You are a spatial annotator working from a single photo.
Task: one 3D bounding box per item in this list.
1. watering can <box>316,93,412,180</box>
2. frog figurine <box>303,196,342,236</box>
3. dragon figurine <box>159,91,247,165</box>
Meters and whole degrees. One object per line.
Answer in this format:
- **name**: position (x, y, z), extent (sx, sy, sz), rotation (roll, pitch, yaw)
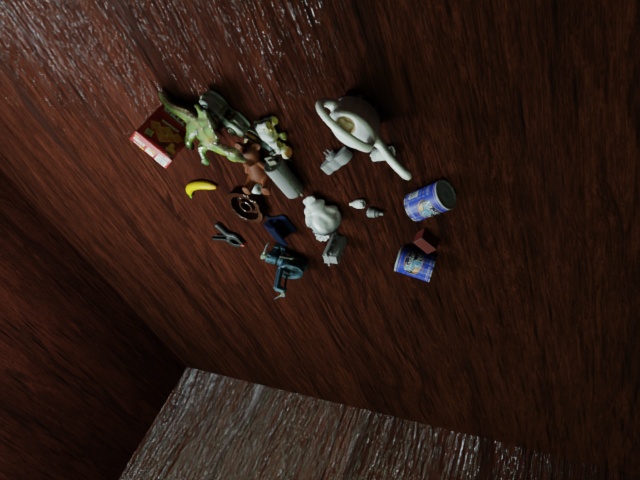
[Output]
- **watering can**: position (0.138, -0.320, 1.537), extent (0.346, 0.229, 0.102), rotation (35, 126, -10)
- **frog figurine**: position (0.006, -0.100, 1.987), extent (0.137, 0.125, 0.156), rotation (-20, 119, 6)
- **dragon figurine**: position (-0.421, -0.413, 1.829), extent (0.408, 0.124, 0.240), rotation (46, 153, -8)
